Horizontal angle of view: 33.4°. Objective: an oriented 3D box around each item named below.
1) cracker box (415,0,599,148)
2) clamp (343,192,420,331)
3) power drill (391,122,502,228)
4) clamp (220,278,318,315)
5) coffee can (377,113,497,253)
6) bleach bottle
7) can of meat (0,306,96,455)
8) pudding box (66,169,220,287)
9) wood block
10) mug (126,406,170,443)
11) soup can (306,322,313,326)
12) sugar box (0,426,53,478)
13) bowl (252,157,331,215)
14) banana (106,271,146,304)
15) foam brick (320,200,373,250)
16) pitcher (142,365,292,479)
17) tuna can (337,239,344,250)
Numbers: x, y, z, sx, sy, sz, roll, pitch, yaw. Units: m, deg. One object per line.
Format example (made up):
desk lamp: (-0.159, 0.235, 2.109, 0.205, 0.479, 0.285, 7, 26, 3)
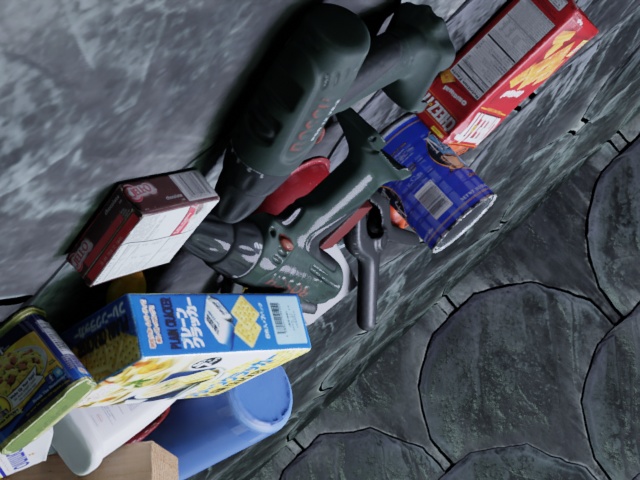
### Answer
cracker box: (0.222, -0.205, 1.268, 0.214, 0.072, 0.164, -45, 167, 17)
clamp: (0.074, -0.007, 1.376, 0.164, 0.036, 0.210, -55, 143, -36)
power drill: (0.156, -0.101, 1.463, 0.184, 0.057, 0.188, -26, 158, -40)
clamp: (-0.065, 0.070, 1.286, 0.120, 0.039, 0.171, -34, 146, -16)
coffee can: (0.127, -0.069, 1.284, 0.102, 0.140, 0.103, -39, 167, -11)
bleach bottle: (-0.188, 0.151, 1.176, 0.250, 0.102, 0.068, -30, 171, -43)
can of meat: (-0.256, 0.122, 0.917, 0.102, 0.084, 0.057, -41, 167, -4)
pudding box: (-0.147, -0.012, 0.898, 0.090, 0.039, 0.113, -47, 164, 28)
wood block: (-0.266, 0.287, 1.175, 0.206, 0.090, 0.090, -9, 156, 8)
mug: (-0.243, 0.199, 1.223, 0.117, 0.081, 0.093, -38, 167, -14)
soup can: (-0.013, 0.069, 1.500, 0.068, 0.068, 0.102, -29, 163, -44)
sugar box: (-0.331, 0.199, 0.958, 0.176, 0.048, 0.093, -16, 156, -27)
bowl: (-0.034, -0.017, 1.179, 0.162, 0.055, 0.162, -39, 168, -11)
banana: (-0.175, 0.062, 1.060, 0.069, 0.037, 0.197, -38, 165, 3)
foam brick: (0.014, -0.032, 1.275, 0.078, 0.053, 0.051, -46, 166, 20)
pitcher: (-0.144, 0.214, 1.321, 0.144, 0.149, 0.243, 29, 138, -34)
tuna can: (0.040, -0.025, 1.420, 0.086, 0.034, 0.086, -39, 168, -10)
